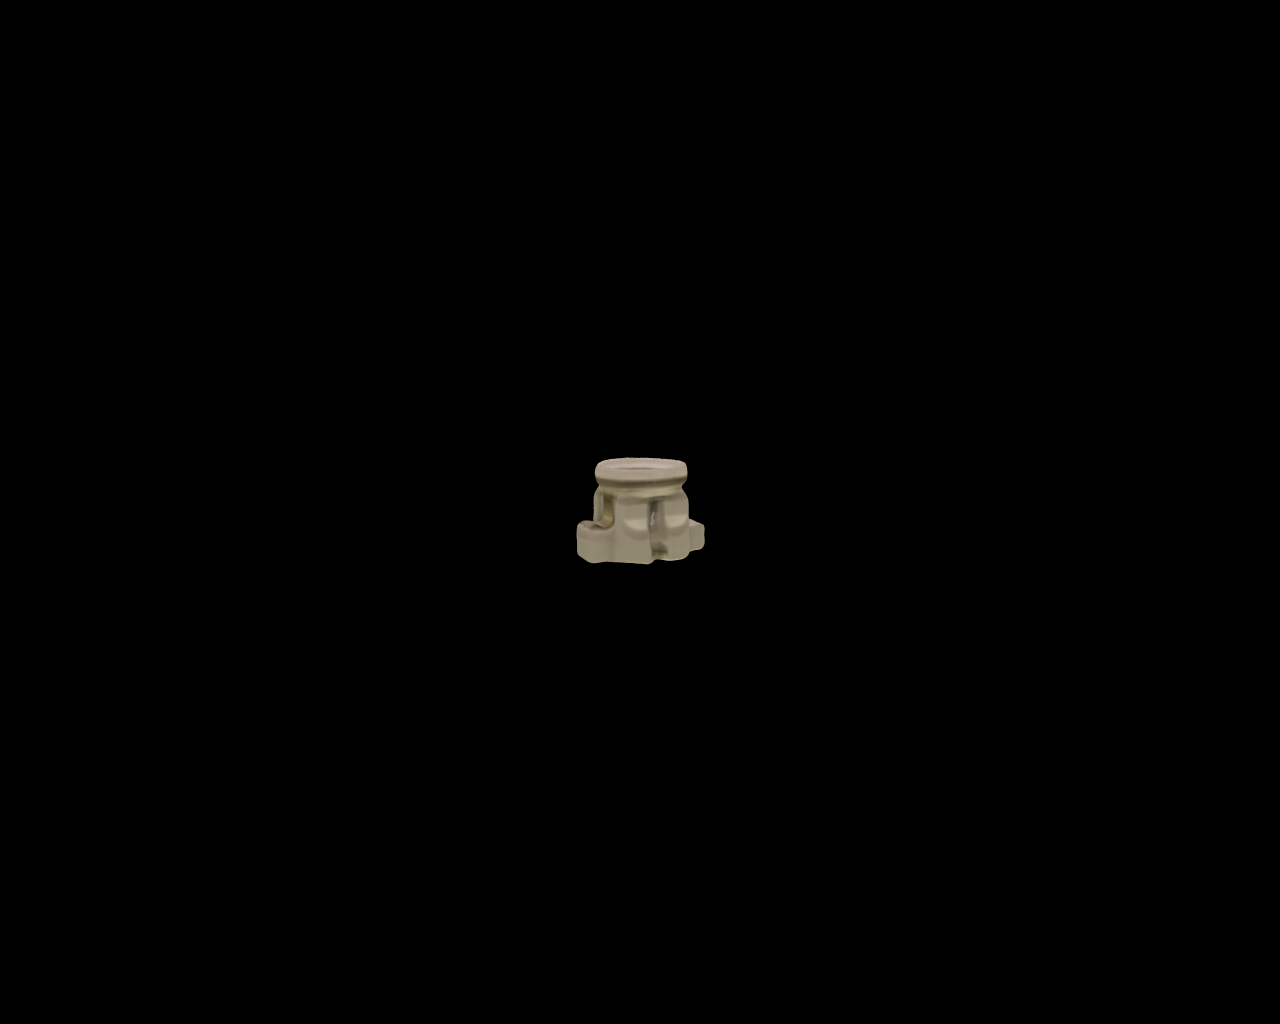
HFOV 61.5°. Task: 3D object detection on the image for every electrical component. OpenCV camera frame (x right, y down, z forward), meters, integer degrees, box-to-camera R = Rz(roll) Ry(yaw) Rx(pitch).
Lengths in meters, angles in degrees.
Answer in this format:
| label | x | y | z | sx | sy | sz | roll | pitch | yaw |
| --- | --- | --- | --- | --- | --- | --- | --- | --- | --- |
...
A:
| label | x | y | z | sx | sy | sz | roll | pitch | yaw |
| --- | --- | --- | --- | --- | --- | --- | --- | --- | --- |
| electrical component | 0.001 | -0.003 | 0.650 | 0.078 | 0.057 | 0.058 | -5 | 12 | -24 |
